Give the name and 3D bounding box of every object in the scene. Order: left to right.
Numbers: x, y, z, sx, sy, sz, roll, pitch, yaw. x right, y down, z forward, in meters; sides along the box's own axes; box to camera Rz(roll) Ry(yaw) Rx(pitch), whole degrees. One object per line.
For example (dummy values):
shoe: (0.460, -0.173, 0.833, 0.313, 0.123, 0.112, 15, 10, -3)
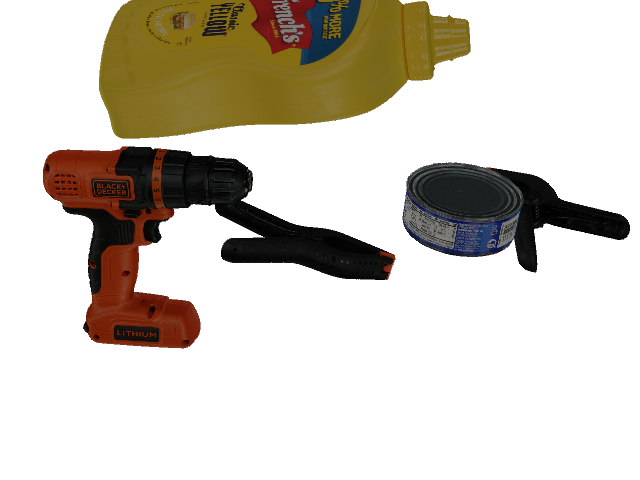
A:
power drill: (-0.150, 0.005, 0.964, 0.184, 0.188, 0.057, 4, 26, 7)
mustard bottle: (-0.016, -0.101, 0.573, 0.192, 0.058, 0.096, -3, 41, 9)
clamp: (-0.019, 0.009, 1.166, 0.210, 0.036, 0.164, 16, 19, -6)
tuna can: (0.104, -0.023, 0.786, 0.086, 0.034, 0.086, 4, 31, -3)
clamp: (0.221, -0.030, 1.062, 0.120, 0.039, 0.171, -9, 34, -15)
